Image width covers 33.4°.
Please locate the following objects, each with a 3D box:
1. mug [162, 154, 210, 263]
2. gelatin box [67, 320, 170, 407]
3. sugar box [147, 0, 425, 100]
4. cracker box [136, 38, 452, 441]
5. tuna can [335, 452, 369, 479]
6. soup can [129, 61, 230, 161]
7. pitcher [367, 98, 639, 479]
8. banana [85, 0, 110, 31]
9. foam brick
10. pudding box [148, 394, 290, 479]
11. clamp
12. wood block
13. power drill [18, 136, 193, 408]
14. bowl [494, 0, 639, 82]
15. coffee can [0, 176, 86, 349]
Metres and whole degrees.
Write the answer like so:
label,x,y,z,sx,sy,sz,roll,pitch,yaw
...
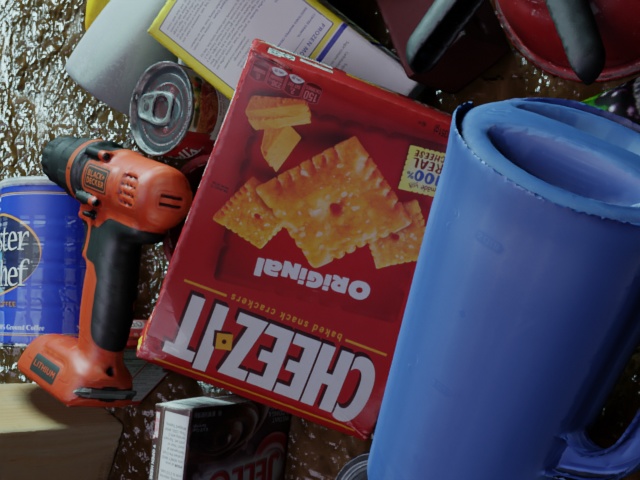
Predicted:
label,x,y,z,sx,sy,sz,roll,pitch,yaw
mug,-0.051,-0.002,0.774,0.093,0.081,0.117,-48,57,27
gelatin box,-0.157,0.099,0.864,0.089,0.073,0.030,-46,58,29
sugar box,-0.022,-0.126,0.737,0.176,0.048,0.093,40,106,5
cracker box,-0.004,0.001,0.683,0.072,0.164,0.214,-92,23,-76
tuna can,0.047,0.181,0.704,0.086,0.033,0.086,-5,82,41
soup can,-0.081,-0.090,0.796,0.069,0.102,0.068,-5,83,41
pitcher,0.109,0.058,0.568,0.145,0.149,0.243,16,120,3
banana,-0.145,-0.244,0.910,0.198,0.037,0.069,-23,72,37
foam brick,0.078,-0.144,0.695,0.051,0.052,0.078,-33,66,34
pudding box,-0.070,0.157,0.756,0.039,0.113,0.090,6,90,39
clamp,0.106,-0.168,0.606,0.120,0.039,0.171,1,82,30
wood block,-0.279,0.176,0.875,0.091,0.205,0.090,26,103,40
power drill,-0.173,0.018,0.796,0.185,0.057,0.188,20,100,51
bowl,0.158,-0.177,0.627,0.162,0.055,0.162,-4,84,41
coffee can,-0.222,0.022,0.908,0.103,0.102,0.140,-3,84,41
